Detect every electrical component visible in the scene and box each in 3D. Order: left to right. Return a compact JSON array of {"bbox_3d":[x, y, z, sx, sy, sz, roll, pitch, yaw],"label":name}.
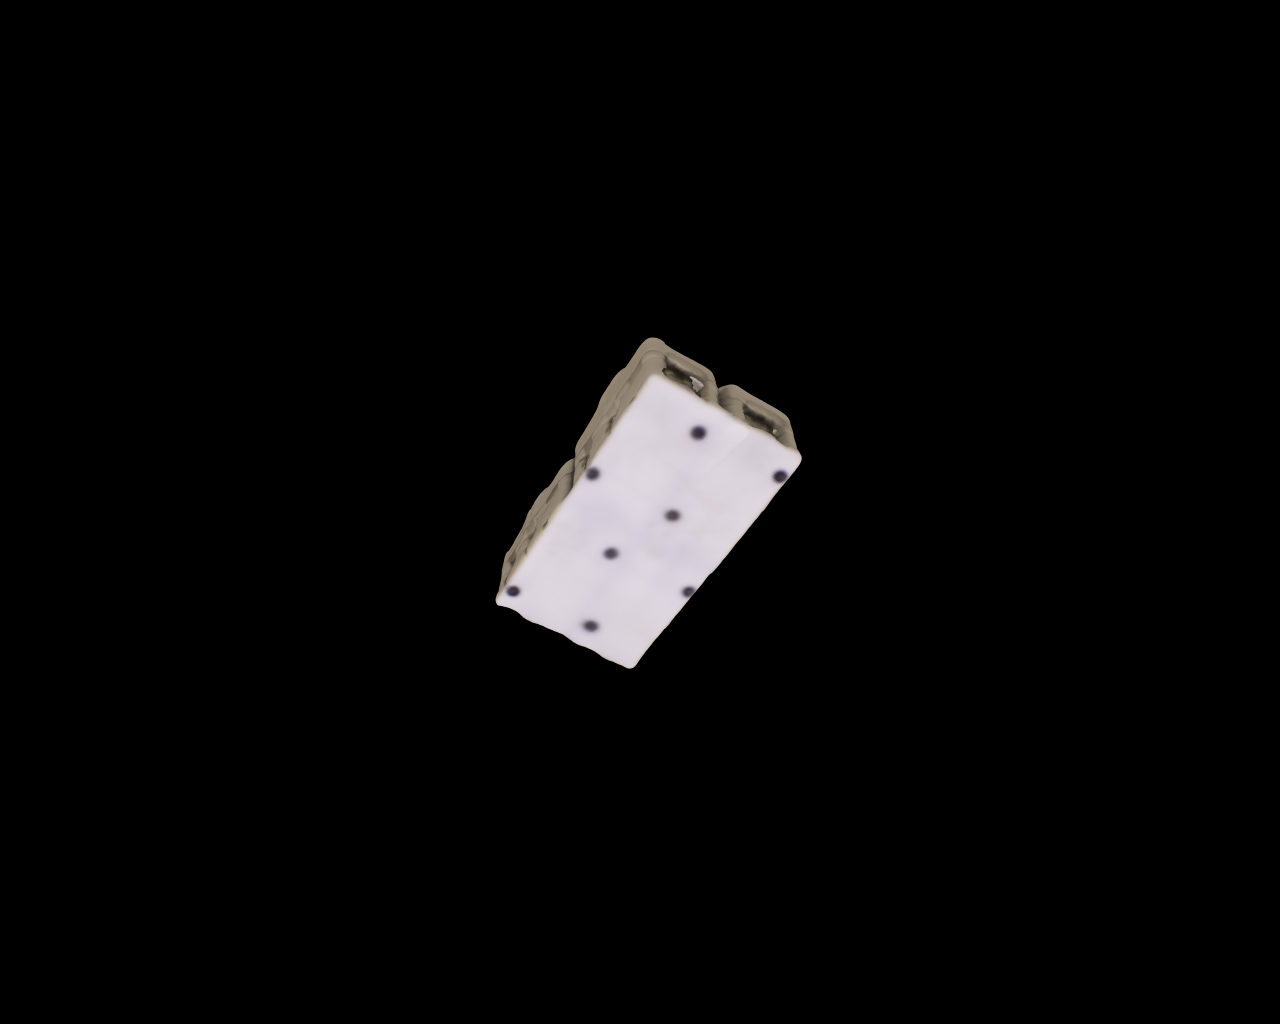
[{"bbox_3d":[0.001,-0.003,0.650,0.105,0.186,0.060,28,28,-16],"label":"electrical component"}]
